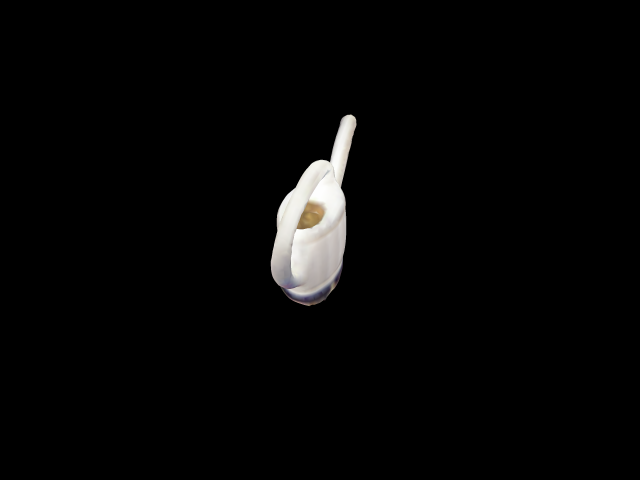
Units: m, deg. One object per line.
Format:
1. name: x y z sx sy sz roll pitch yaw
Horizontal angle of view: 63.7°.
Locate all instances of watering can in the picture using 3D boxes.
1. watering can: 0.003 -0.043 0.850 0.104 0.219 0.356 14 45 14
